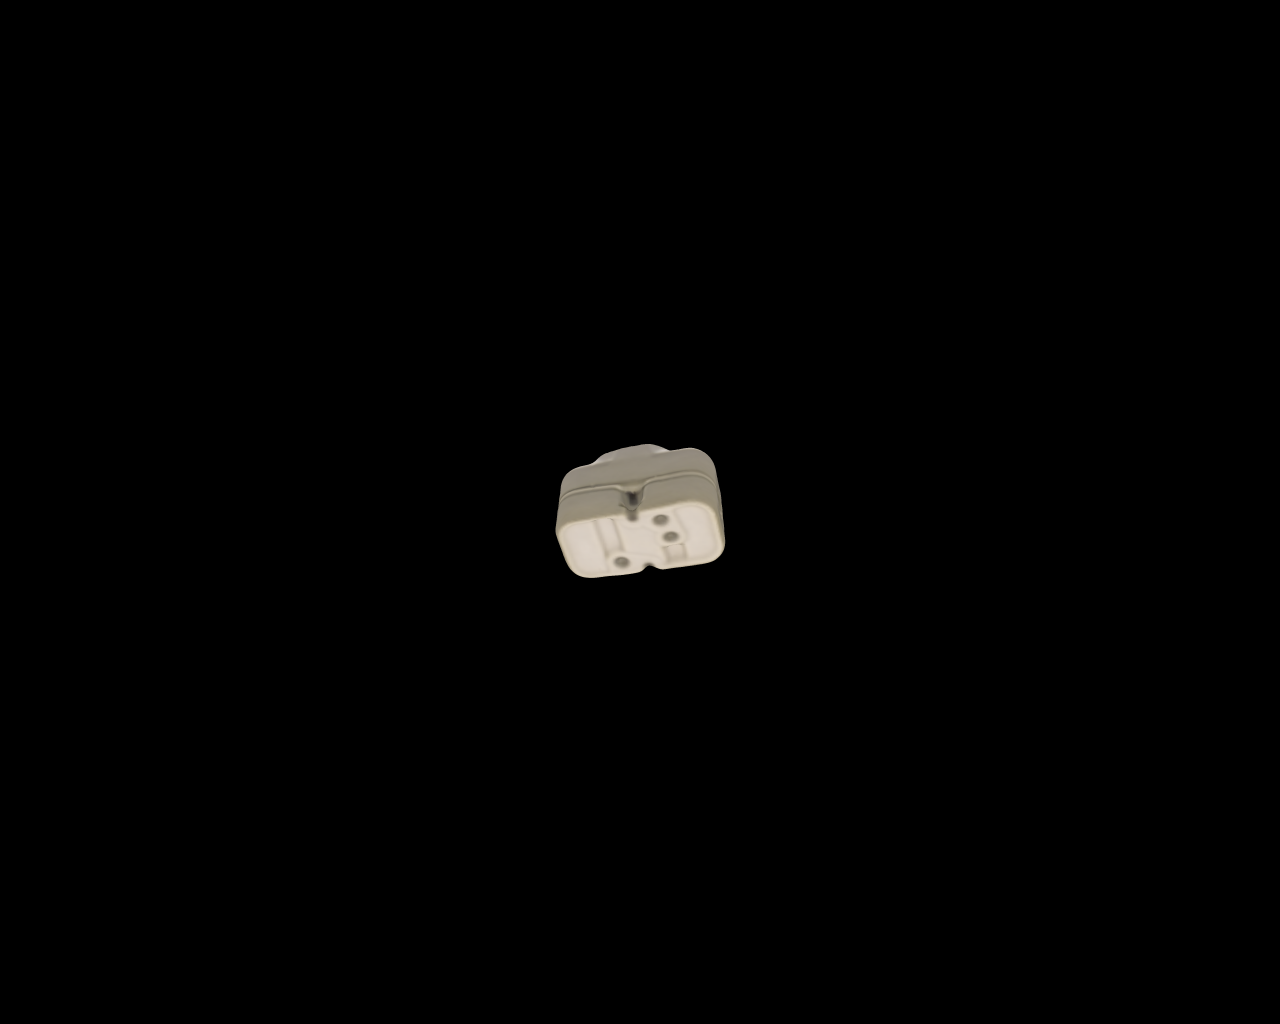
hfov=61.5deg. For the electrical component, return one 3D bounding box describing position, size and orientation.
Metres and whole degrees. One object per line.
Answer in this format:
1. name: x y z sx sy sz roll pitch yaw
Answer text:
1. electrical component: 0.001 -0.003 0.650 0.095 0.053 0.059 -9 44 9
